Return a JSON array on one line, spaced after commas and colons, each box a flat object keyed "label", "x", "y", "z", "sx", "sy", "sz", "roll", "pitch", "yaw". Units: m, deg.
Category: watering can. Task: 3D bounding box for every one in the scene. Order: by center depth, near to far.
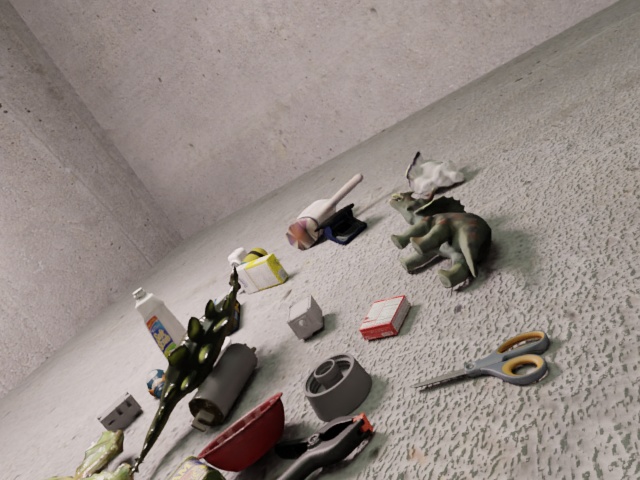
[{"label": "watering can", "x": 0.005, "y": -0.089, "z": 1.760, "sx": 0.341, "sy": 0.104, "sz": 0.229, "roll": -45, "pitch": 2, "yaw": 42}]

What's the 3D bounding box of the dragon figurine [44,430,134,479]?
[{"label": "dragon figurine", "x": -0.504, "y": 0.485, "z": 1.045, "sx": 0.408, "sy": 0.121, "sz": 0.246, "roll": -5, "pitch": 23, "yaw": 45}]

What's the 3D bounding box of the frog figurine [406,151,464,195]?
[{"label": "frog figurine", "x": 0.338, "y": -0.181, "z": 1.486, "sx": 0.160, "sy": 0.120, "sz": 0.139, "roll": 17, "pitch": 30, "yaw": 25}]
